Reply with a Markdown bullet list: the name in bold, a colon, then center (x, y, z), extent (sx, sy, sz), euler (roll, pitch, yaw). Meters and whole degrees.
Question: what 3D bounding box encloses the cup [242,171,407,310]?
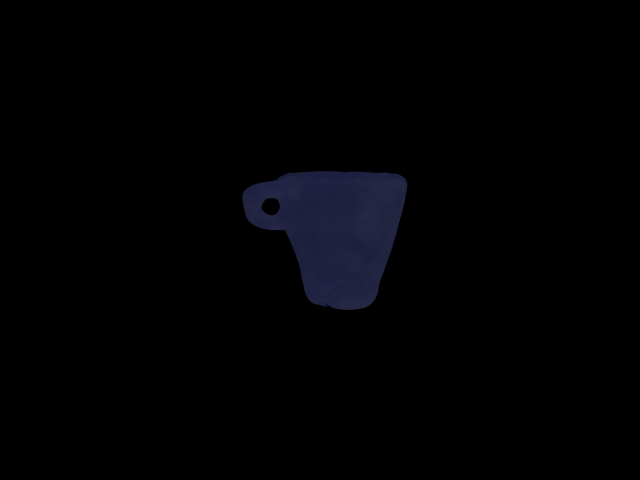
- **cup**: center (0.004, 0.001, 0.400), extent (0.118, 0.095, 0.091), euler (-5, 11, -28)
